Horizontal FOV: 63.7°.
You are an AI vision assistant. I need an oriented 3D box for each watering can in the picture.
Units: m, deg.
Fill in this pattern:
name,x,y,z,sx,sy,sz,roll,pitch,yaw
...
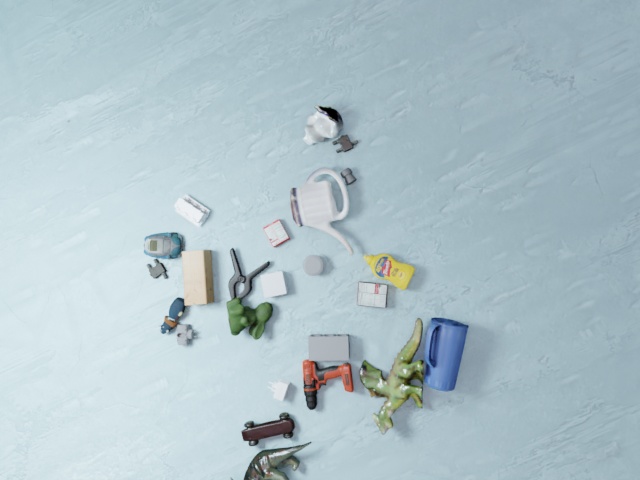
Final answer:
name,x,y,z,sx,sy,sz,roll,pitch,yaw
watering can,0.006,-0.098,1.945,0.224,0.104,0.349,-11,85,7

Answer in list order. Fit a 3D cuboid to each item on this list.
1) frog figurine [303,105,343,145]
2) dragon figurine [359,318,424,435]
name,x,y,z,sx,sy,sz,roll,pitch,yaw
frog figurine,0.010,-0.431,1.987,0.137,0.125,0.156,29,127,0
dragon figurine,0.261,0.491,1.878,0.242,0.121,0.415,-1,77,15
